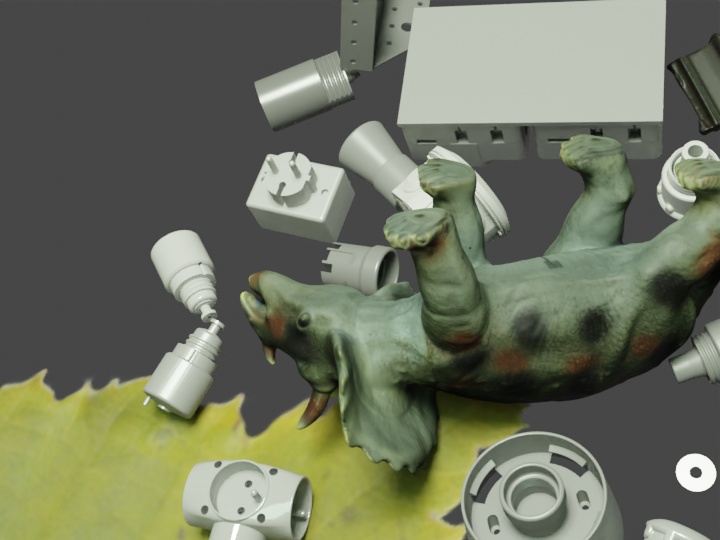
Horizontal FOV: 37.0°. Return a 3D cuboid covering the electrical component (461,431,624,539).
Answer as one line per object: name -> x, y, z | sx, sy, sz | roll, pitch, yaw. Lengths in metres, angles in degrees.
electrical component -> 0.113, 0.154, 0.676 | 0.099, 0.064, 0.099 | -11, 48, 12

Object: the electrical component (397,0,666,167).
electrical component -> 0.131, -0.138, 0.804 | 0.186, 0.060, 0.105 | 2, 65, 16

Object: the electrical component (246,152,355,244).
electrical component -> -0.049, -0.062, 0.804 | 0.066, 0.076, 0.047 | 13, 68, 20

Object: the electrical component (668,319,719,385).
electrical component -> 0.231, 0.054, 0.692 | 0.062, 0.048, 0.048 | -23, 61, 11

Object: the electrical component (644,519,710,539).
electrical component -> 0.184, 0.183, 0.641 | 0.048, 0.048, 0.062 | 23, 78, 23

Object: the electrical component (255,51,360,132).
electrical component -> -0.039, -0.145, 0.862 | 0.081, 0.043, 0.043 | -21, 61, 3

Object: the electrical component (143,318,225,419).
electrical component -> -0.123, 0.071, 0.779 | 0.040, 0.040, 0.078 | 24, 72, 24

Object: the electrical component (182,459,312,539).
electrical component -> -0.079, 0.170, 0.713 | 0.077, 0.044, 0.079 | 4, 59, 17

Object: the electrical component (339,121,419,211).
electrical component -> 0.021, -0.076, 0.814 | 0.044, 0.044, 0.065 | -41, 66, -7

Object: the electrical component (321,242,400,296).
electrical component -> 0.000, 0.000, 0.783 | 0.046, 0.040, 0.040 | 10, 67, 26

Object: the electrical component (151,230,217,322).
electrical component -> -0.128, 0.006, 0.812 | 0.040, 0.040, 0.078 | -30, 61, -1

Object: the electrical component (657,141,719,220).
electrical component -> 0.230, -0.065, 0.741 | 0.048, 0.062, 0.048 | -6, 63, 12

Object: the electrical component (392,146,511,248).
electrical component -> 0.065, -0.044, 0.765 | 0.051, 0.080, 0.080 | -41, 61, -1
